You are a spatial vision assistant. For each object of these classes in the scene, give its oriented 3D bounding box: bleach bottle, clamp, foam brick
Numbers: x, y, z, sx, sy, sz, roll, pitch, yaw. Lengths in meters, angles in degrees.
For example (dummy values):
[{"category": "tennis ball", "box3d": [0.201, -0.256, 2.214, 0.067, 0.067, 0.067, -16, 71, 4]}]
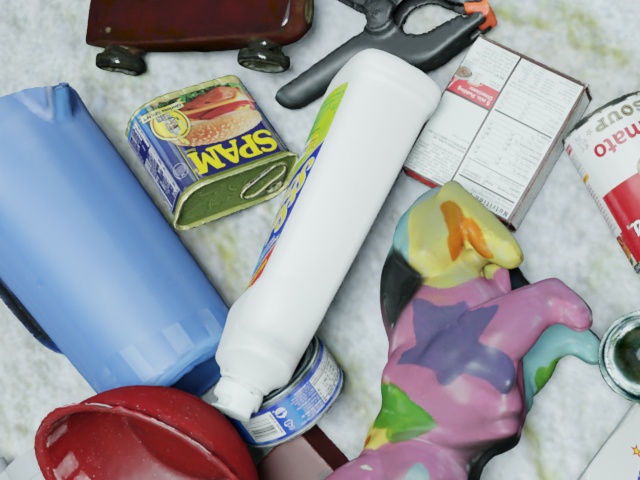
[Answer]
[{"category": "bleach bottle", "box3d": [-0.005, 0.001, 0.709, 0.068, 0.103, 0.250, 28, 71, -11]}, {"category": "clamp", "box3d": [0.041, -0.169, 0.788, 0.172, 0.039, 0.120, -10, 84, 17]}, {"category": "foam brick", "box3d": [-0.020, 0.174, 0.744, 0.078, 0.051, 0.053, -46, 73, 5]}]

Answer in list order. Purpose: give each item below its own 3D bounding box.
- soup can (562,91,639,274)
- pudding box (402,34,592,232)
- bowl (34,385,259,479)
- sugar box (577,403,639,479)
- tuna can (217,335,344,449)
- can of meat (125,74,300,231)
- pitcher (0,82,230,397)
[{"category": "soup can", "box3d": [0.213, -0.038, 0.701, 0.068, 0.068, 0.102, -29, 74, 10]}, {"category": "pudding box", "box3d": [0.123, -0.075, 0.749, 0.090, 0.039, 0.113, 30, 92, 18]}, {"category": "bowl", "box3d": [-0.098, 0.144, 0.681, 0.162, 0.162, 0.055, 13, 42, 18]}, {"category": "sugar box", "box3d": [0.240, 0.186, 0.646, 0.176, 0.048, 0.093, 37, 50, 16]}, {"category": "tuna can", "box3d": [-0.028, 0.102, 0.739, 0.086, 0.086, 0.033, -30, 113, 10]}, {"category": "can of meat", "box3d": [-0.080, -0.066, 0.779, 0.101, 0.058, 0.084, -22, 67, -30]}, {"category": "pitcher", "box3d": [-0.171, 0.019, 0.783, 0.145, 0.149, 0.243, -38, 76, -8]}]
